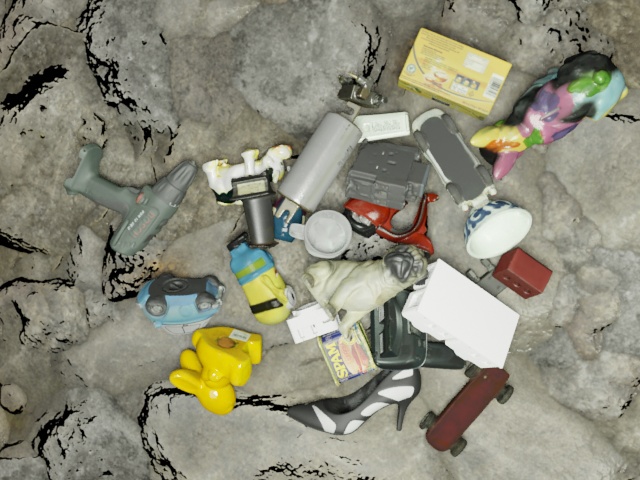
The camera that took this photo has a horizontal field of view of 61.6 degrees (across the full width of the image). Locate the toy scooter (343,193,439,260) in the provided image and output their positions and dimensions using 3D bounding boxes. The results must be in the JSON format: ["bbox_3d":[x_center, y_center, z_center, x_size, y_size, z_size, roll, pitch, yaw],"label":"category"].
[{"bbox_3d":[0.140,-0.046,0.973,0.184,0.075,0.135,31,87,8],"label":"toy scooter"}]

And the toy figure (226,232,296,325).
[{"bbox_3d":[-0.116,0.075,1.014,0.089,0.082,0.180,-33,95,20],"label":"toy figure"}]

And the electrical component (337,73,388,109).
[{"bbox_3d":[0.070,-0.266,0.957,0.078,0.102,0.045,11,99,-20],"label":"electrical component"}]

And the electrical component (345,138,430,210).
[{"bbox_3d":[0.122,-0.115,0.943,0.134,0.115,0.058,13,141,12],"label":"electrical component"}]

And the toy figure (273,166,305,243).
[{"bbox_3d":[-0.054,-0.073,1.004,0.058,0.064,0.154,17,92,43],"label":"toy figure"}]

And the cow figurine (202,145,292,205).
[{"bbox_3d":[-0.126,-0.121,1.004,0.167,0.068,0.098,-13,99,12],"label":"cow figurine"}]

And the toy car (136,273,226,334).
[{"bbox_3d":[-0.263,0.128,1.035,0.162,0.109,0.102,0,118,-4],"label":"toy car"}]

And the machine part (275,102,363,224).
[{"bbox_3d":[0.000,-0.135,0.942,0.079,0.079,0.243,34,88,4],"label":"machine part"}]

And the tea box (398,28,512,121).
[{"bbox_3d":[0.233,-0.288,0.943,0.170,0.068,0.098,26,97,6],"label":"tea box"}]

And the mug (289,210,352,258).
[{"bbox_3d":[-0.002,-0.003,0.972,0.110,0.107,0.081,5,77,-2],"label":"mug"}]

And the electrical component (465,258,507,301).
[{"bbox_3d":[0.315,0.081,0.986,0.063,0.021,0.094,-40,88,8],"label":"electrical component"}]

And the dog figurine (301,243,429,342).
[{"bbox_3d":[0.075,0.057,0.938,0.190,0.121,0.172,-37,53,-6],"label":"dog figurine"}]

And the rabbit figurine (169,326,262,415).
[{"bbox_3d":[-0.200,0.260,1.025,0.162,0.122,0.173,9,115,0],"label":"rabbit figurine"}]

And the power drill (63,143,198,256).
[{"bbox_3d":[-0.370,-0.101,1.039,0.207,0.086,0.232,32,101,-4],"label":"power drill"}]

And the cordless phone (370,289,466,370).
[{"bbox_3d":[0.187,0.167,0.987,0.184,0.088,0.146,9,64,-16],"label":"cordless phone"}]

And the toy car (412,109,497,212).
[{"bbox_3d":[0.232,-0.141,0.942,0.073,0.056,0.202,-31,72,10],"label":"toy car"}]

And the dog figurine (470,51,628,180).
[{"bbox_3d":[0.360,-0.196,0.886,0.219,0.191,0.108,-38,96,-7],"label":"dog figurine"}]

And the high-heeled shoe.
[{"bbox_3d":[0.064,0.282,1.009,0.249,0.086,0.145,4,93,2],"label":"high-heeled shoe"}]

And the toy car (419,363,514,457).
[{"bbox_3d":[0.271,0.308,0.995,0.089,0.053,0.202,38,102,14],"label":"toy car"}]

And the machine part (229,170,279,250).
[{"bbox_3d":[-0.114,-0.050,0.968,0.084,0.039,0.138,-13,92,2],"label":"machine part"}]
